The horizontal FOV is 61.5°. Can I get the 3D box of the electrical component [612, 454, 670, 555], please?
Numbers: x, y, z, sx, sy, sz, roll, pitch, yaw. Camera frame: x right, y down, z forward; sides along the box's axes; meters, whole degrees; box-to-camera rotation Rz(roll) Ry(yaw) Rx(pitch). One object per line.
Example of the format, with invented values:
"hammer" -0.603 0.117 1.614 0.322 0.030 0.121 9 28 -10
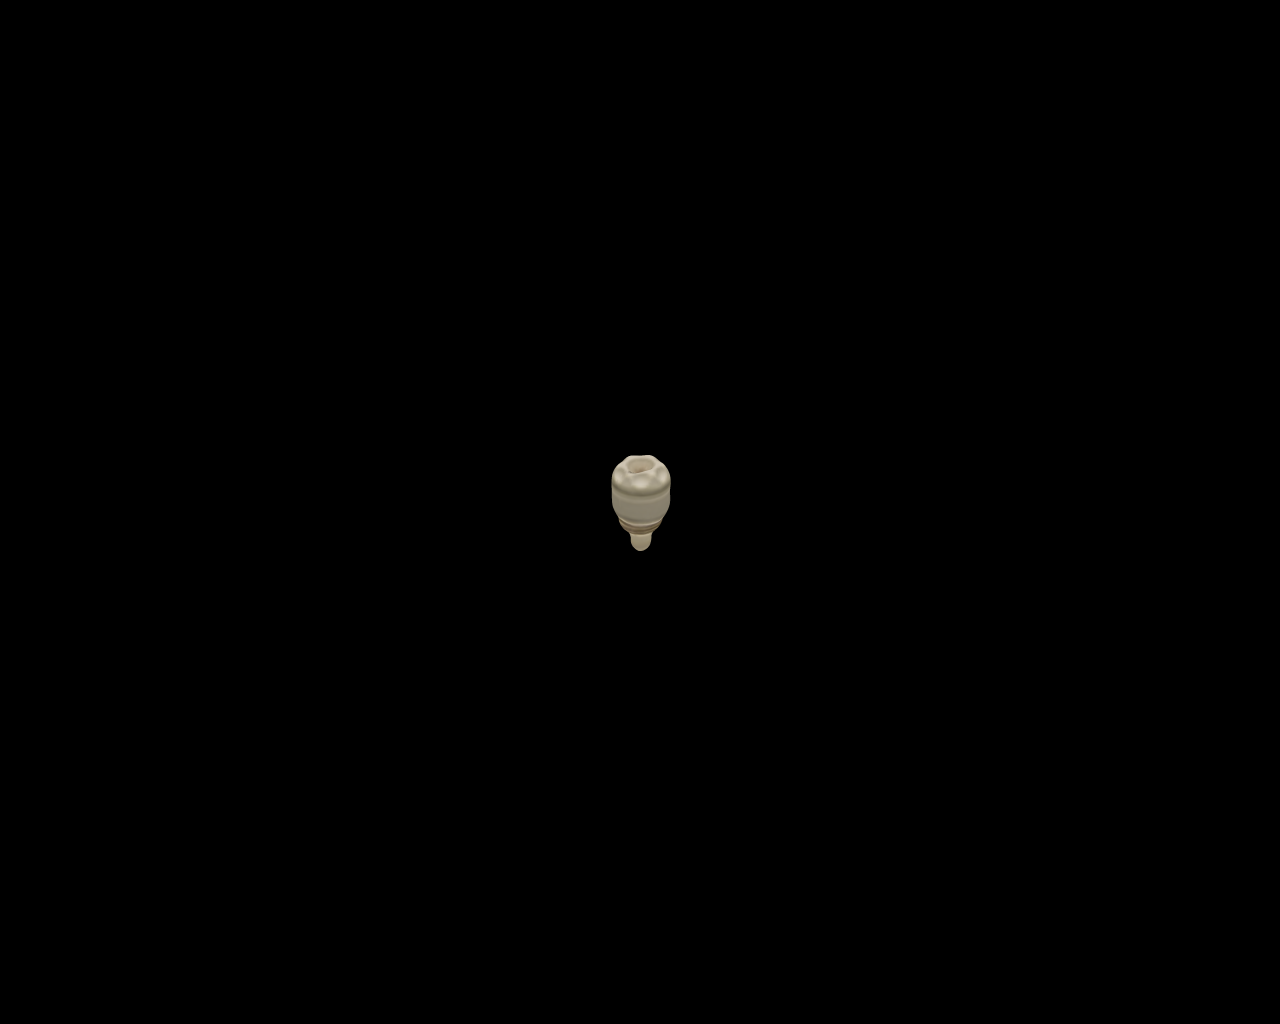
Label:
"electrical component" 0.001 -0.003 0.650 0.035 0.061 0.035 0 31 0
